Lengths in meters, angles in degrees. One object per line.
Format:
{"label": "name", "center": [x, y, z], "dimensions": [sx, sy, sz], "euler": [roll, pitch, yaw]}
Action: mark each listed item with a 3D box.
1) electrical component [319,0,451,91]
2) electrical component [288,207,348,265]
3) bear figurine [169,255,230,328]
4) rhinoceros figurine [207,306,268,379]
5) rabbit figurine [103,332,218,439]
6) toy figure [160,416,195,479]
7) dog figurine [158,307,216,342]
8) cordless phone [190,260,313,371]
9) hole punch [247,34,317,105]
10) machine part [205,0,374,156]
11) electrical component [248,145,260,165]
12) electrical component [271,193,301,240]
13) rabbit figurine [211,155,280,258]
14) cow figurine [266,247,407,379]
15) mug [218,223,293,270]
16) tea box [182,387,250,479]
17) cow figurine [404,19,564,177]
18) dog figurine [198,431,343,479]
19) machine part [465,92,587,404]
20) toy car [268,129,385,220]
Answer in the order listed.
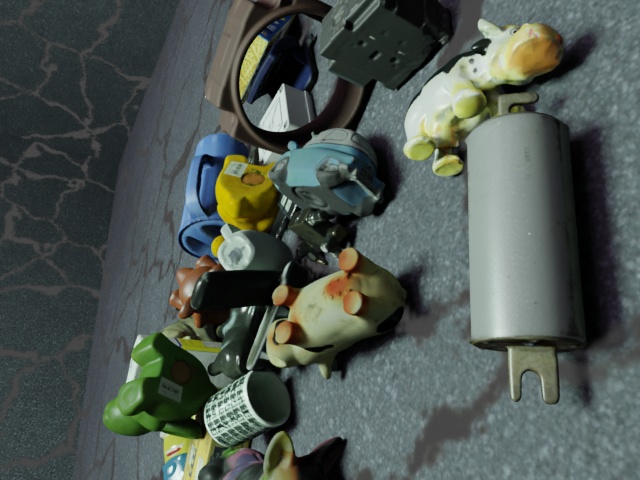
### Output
{"label": "electrical component", "center": [0.067, -0.236, 0.626], "dimensions": [0.134, 0.115, 0.058], "euler": [-33, 45, 53]}
{"label": "electrical component", "center": [-0.003, -0.002, 0.705], "dimensions": [0.102, 0.078, 0.045], "euler": [-5, 53, 58]}
{"label": "bear figurine", "center": [-0.204, 0.082, 0.908], "dimensions": [0.120, 0.132, 0.195], "euler": [-55, -16, -9]}
{"label": "rhinoceros figurine", "center": [-0.117, 0.125, 0.822], "dimensions": [0.112, 0.073, 0.190], "euler": [114, 168, -49]}
{"label": "rabbit figurine", "center": [-0.243, 0.234, 0.801], "dimensions": [0.170, 0.159, 0.121], "euler": [-37, 42, 29]}
{"label": "toy figure", "center": [-0.235, 0.383, 0.943], "dimensions": [0.089, 0.082, 0.180], "euler": [83, 168, -50]}
{"label": "dog figurine", "center": [-0.268, 0.175, 1.015], "dimensions": [0.121, 0.172, 0.191], "euler": [-55, 40, 15]}
{"label": "cordless phone", "center": [-0.089, 0.100, 0.677], "dimensions": [0.089, 0.184, 0.146], "euler": [38, 112, 39]}
{"label": "hole punch", "center": [-0.070, -0.291, 0.945], "dimensions": [0.142, 0.092, 0.116], "euler": [124, 150, -41]}
{"label": "machine part", "center": [-0.036, -0.216, 0.717], "dimensions": [0.087, 0.201, 0.200], "euler": [48, 120, 54]}
{"label": "electrical component", "center": [-0.097, -0.131, 0.940], "dimensions": [0.021, 0.063, 0.094], "euler": [-37, 48, 51]}
{"label": "electrical component", "center": [-0.030, -0.051, 0.794], "dimensions": [0.075, 0.048, 0.119], "euler": [47, 121, 59]}
{"label": "rabbit figurine", "center": [-0.108, -0.028, 0.870], "dimensions": [0.173, 0.122, 0.162], "euler": [98, 178, -46]}
{"label": "cow figurine", "center": [0.011, 0.091, 0.598], "dimensions": [0.195, 0.127, 0.085], "euler": [-33, 48, 34]}
{"label": "mug", "center": [-0.098, 0.016, 0.740], "dimensions": [0.081, 0.107, 0.110], "euler": [-38, 72, 6]}
{"label": "tea box", "center": [-0.160, 0.325, 0.842], "dimensions": [0.098, 0.068, 0.169], "euler": [4, 79, 62]}
{"label": "cow figurine", "center": [0.145, -0.143, 0.494], "dimensions": [0.167, 0.068, 0.098], "euler": [-43, 35, 45]}
{"label": "dog figurine", "center": [-0.063, 0.288, 0.644], "dimensions": [0.219, 0.108, 0.192], "euler": [-60, 29, 21]}
{"label": "machine part", "center": [0.150, -0.004, 0.402], "dimensions": [0.079, 0.079, 0.243], "euler": [-25, 57, 57]}
{"label": "toy car", "center": [0.016, -0.090, 0.674], "dimensions": [0.162, 0.109, 0.103], "euler": [0, 60, 54]}
